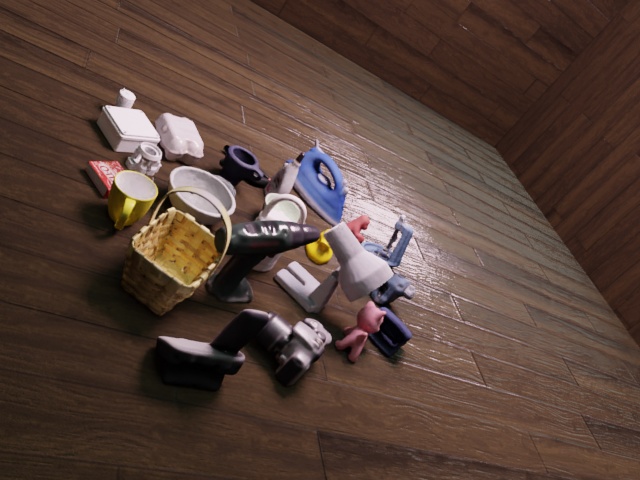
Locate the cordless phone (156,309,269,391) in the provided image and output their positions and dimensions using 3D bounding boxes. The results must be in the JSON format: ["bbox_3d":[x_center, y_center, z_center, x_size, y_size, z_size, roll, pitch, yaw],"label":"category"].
[{"bbox_3d":[-0.182,0.166,0.976,0.148,0.185,0.094,16,37,-36],"label":"cordless phone"}]

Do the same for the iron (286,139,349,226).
[{"bbox_3d":[0.016,-0.175,1.724,0.119,0.141,0.258,-8,53,-53],"label":"iron"}]

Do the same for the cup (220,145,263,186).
[{"bbox_3d":[-0.212,-0.180,1.517,0.118,0.095,0.092,41,29,3],"label":"cup"}]

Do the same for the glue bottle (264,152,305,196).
[{"bbox_3d":[-0.091,-0.173,1.565,0.037,0.173,0.078,13,38,-39],"label":"glue bottle"}]

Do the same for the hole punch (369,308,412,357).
[{"bbox_3d":[0.178,0.214,1.419,0.108,0.091,0.101,46,30,11],"label":"hole punch"}]

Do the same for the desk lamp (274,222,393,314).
[{"bbox_3d":[0.036,0.075,1.323,0.203,0.213,0.118,43,29,7],"label":"desk lamp"}]

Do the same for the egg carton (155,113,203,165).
[{"bbox_3d":[-0.367,-0.264,1.483,0.108,0.069,0.150,7,42,-44],"label":"egg carton"}]

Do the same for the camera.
[{"bbox_3d":[-0.057,0.197,1.162,0.137,0.100,0.143,42,29,4],"label":"camera"}]

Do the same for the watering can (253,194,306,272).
[{"bbox_3d":[-0.103,-0.020,1.316,0.101,0.194,0.172,19,35,-32],"label":"watering can"}]

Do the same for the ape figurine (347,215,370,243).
[{"bbox_3d":[0.113,-0.035,1.690,0.076,0.092,0.078,33,29,-11],"label":"ape figurine"}]

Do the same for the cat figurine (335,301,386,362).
[{"bbox_3d":[0.104,0.202,1.323,0.067,0.117,0.128,39,29,0],"label":"cat figurine"}]

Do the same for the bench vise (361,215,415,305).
[{"bbox_3d":[0.200,0.052,1.538,0.207,0.219,0.122,43,29,7],"label":"bench vise"}]

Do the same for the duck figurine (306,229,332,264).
[{"bbox_3d":[0.014,0.005,1.527,0.077,0.086,0.104,36,29,-6],"label":"duck figurine"}]

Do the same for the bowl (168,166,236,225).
[{"bbox_3d":[-0.285,-0.090,1.328,0.168,0.074,0.167,29,31,-19],"label":"bowl"}]

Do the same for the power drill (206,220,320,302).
[{"bbox_3d":[-0.133,0.037,1.188,0.230,0.208,0.075,6,43,-45],"label":"power drill"}]
